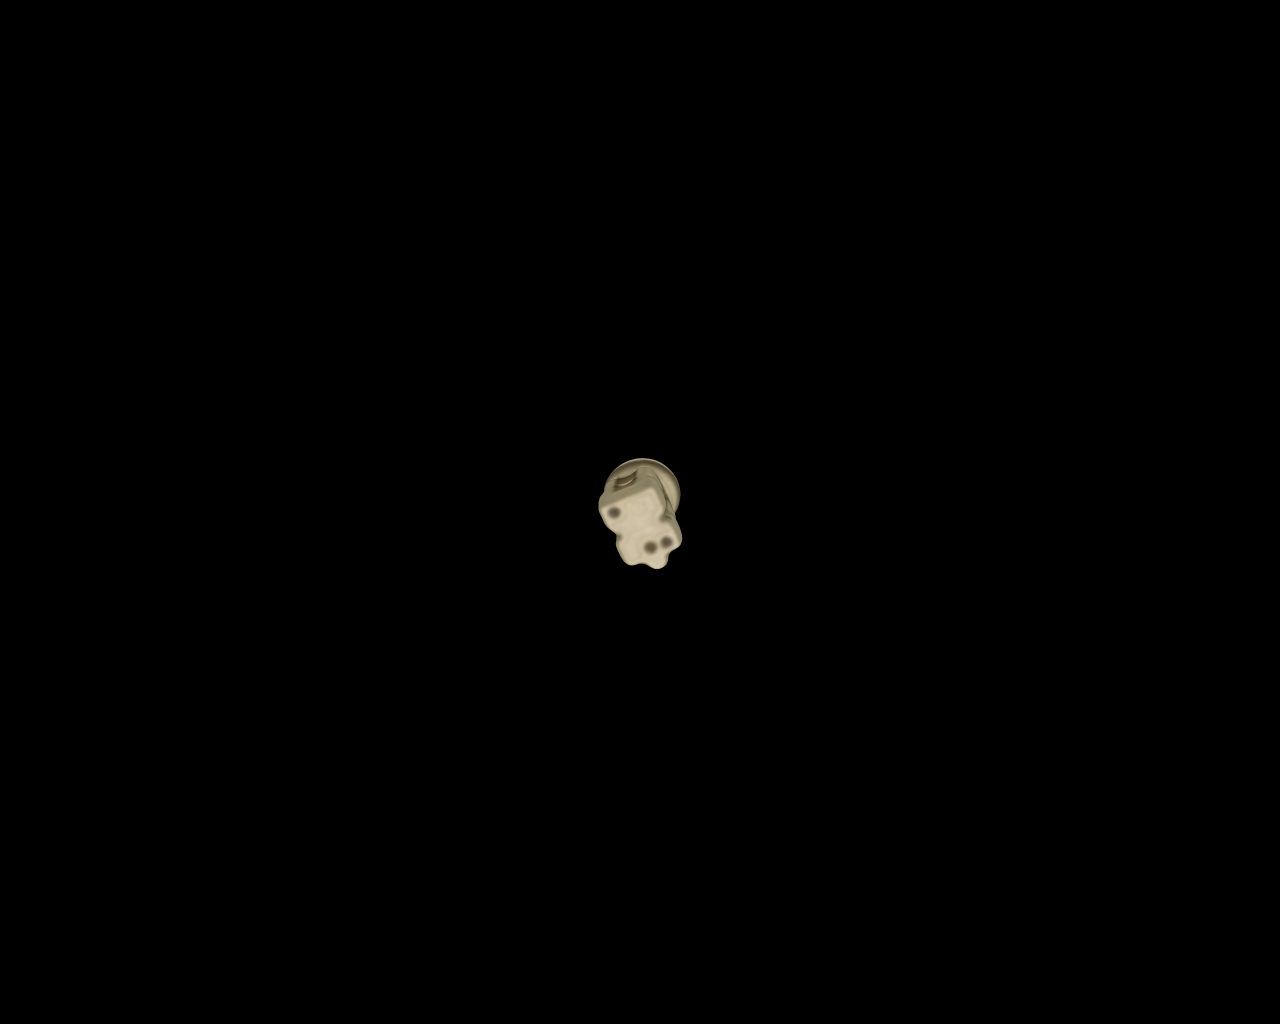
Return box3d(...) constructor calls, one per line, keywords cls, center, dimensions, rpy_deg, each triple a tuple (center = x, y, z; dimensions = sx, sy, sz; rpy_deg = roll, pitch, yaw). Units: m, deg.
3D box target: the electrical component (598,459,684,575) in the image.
box3d(cls="electrical component", center=(0.001, -0.003, 0.650), dimensions=(0.048, 0.066, 0.055), rpy_deg=(-20, 24, 9))
